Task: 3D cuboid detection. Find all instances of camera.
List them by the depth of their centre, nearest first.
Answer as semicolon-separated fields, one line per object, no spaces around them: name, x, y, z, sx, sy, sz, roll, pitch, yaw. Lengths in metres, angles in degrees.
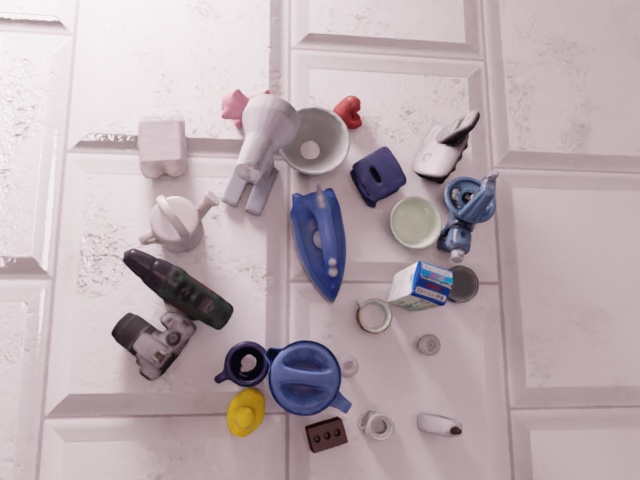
camera;-0.348;0.198;1.178;0.137;0.100;0.143;37;77;1

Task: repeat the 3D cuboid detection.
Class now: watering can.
watering can;-0.293;-0.045;1.185;0.101;0.194;0.173;36;77;1

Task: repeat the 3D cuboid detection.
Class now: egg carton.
egg carton;-0.350;-0.210;1.274;0.107;0.069;0.150;-6;80;-9

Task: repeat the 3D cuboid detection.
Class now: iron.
iron;0.011;0.004;1.243;0.119;0.141;0.258;-11;80;-9

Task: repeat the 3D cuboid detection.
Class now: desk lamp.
desk lamp;-0.129;-0.179;1.223;0.118;0.213;0.203;20;77;-3

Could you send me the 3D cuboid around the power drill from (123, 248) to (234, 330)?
power drill;-0.279;0.104;1.150;0.229;0.208;0.076;31;77;0

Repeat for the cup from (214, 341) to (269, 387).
cup;-0.163;0.265;1.192;0.118;0.095;0.091;-28;83;-12

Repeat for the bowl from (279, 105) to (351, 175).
bowl;-0.017;-0.219;1.317;0.167;0.074;0.167;2;79;-7

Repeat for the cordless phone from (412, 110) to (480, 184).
cordless phone;0.292;-0.216;1.301;0.094;0.185;0.148;27;77;-1

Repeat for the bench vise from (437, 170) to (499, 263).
bench vise;0.341;-0.057;1.259;0.121;0.219;0.207;-2;79;-8

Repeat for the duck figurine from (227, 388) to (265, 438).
duck figurine;-0.152;0.358;1.180;0.077;0.086;0.105;25;77;-2

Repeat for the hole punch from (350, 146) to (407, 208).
hole punch;0.133;-0.144;1.314;0.101;0.091;0.108;-28;84;-12

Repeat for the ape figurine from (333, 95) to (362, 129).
ape figurine;0.071;-0.306;1.337;0.076;0.092;0.078;9;78;-5

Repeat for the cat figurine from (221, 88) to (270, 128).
cat figurine;-0.169;-0.307;1.292;0.128;0.117;0.067;-23;82;-11

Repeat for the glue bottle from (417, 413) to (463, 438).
glue bottle;0.259;0.387;1.184;0.078;0.173;0.037;7;78;-6
